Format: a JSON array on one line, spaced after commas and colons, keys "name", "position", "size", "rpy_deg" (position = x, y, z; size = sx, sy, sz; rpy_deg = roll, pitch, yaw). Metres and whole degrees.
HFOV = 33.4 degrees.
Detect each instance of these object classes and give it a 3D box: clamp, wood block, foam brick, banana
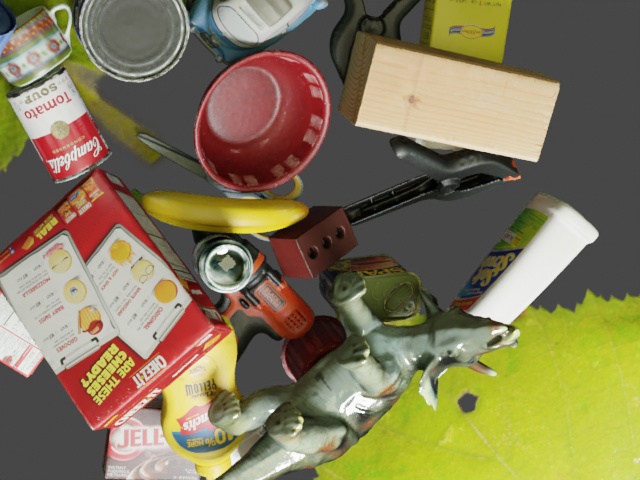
[{"name": "clamp", "position": [0.066, -0.238, 1.165], "size": [0.120, 0.039, 0.171], "rpy_deg": [6, 111, 2]}, {"name": "wood block", "position": [0.136, -0.154, 1.140], "size": [0.206, 0.090, 0.091], "rpy_deg": [10, 106, -15]}, {"name": "clamp", "position": [0.137, -0.076, 1.199], "size": [0.209, 0.165, 0.036], "rpy_deg": [-10, 67, -19]}, {"name": "foam brick", "position": [-0.008, 0.001, 1.198], "size": [0.078, 0.051, 0.053], "rpy_deg": [-37, 115, -32]}, {"name": "banana", "position": [-0.106, -0.034, 1.149], "size": [0.197, 0.069, 0.037], "rpy_deg": [7, 120, -11]}]

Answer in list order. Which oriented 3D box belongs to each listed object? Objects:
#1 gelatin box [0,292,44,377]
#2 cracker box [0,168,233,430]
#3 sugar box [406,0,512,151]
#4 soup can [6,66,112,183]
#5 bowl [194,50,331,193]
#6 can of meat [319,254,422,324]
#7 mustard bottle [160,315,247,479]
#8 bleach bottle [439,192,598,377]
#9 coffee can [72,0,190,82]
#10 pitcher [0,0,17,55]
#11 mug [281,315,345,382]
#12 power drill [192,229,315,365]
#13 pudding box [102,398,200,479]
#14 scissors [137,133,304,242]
[{"name": "gelatin box", "position": [-0.333, 0.096, 1.164], "size": [0.089, 0.030, 0.073], "rpy_deg": [36, 92, -21]}, {"name": "cracker box", "position": [-0.217, 0.060, 1.096], "size": [0.164, 0.072, 0.214], "rpy_deg": [-40, 75, 8]}, {"name": "sugar box", "position": [0.155, -0.189, 1.205], "size": [0.093, 0.048, 0.176], "rpy_deg": [1, 104, -15]}, {"name": "soup can", "position": [-0.268, -0.119, 1.099], "size": [0.068, 0.068, 0.102], "rpy_deg": [-28, 110, -6]}, {"name": "bowl", "position": [-0.070, -0.134, 1.140], "size": [0.161, 0.055, 0.162], "rpy_deg": [-16, 126, -24]}, {"name": "can of meat", "position": [0.056, 0.055, 1.228], "size": [0.102, 0.084, 0.057], "rpy_deg": [-5, 107, -14]}, {"name": "mustard bottle", "position": [-0.128, 0.183, 1.166], "size": [0.096, 0.058, 0.191], "rpy_deg": [-12, 108, -13]}, {"name": "bleach bottle", "position": [0.212, 0.062, 1.262], "size": [0.068, 0.103, 0.251], "rpy_deg": [39, 92, -19]}, {"name": "coffee can", "position": [-0.189, -0.215, 1.052], "size": [0.102, 0.140, 0.103], "rpy_deg": [-4, 106, -14]}, {"name": "pitcher", "position": [-0.398, -0.139, 1.014], "size": [0.145, 0.149, 0.243], "rpy_deg": [26, 114, -13]}, {"name": "mug", "position": [0.020, 0.141, 1.245], "size": [0.117, 0.081, 0.093], "rpy_deg": [-16, 109, -11]}, {"name": "power drill", "position": [-0.124, 0.087, 1.203], "size": [0.187, 0.057, 0.184], "rpy_deg": [-43, 108, 1]}, {"name": "pudding box", "position": [-0.191, 0.231, 1.236], "size": [0.113, 0.039, 0.090], "rpy_deg": [5, 104, -16]}, {"name": "scissors", "position": [-0.099, -0.080, 1.184], "size": [0.096, 0.016, 0.201], "rpy_deg": [-45, 112, 0]}]
